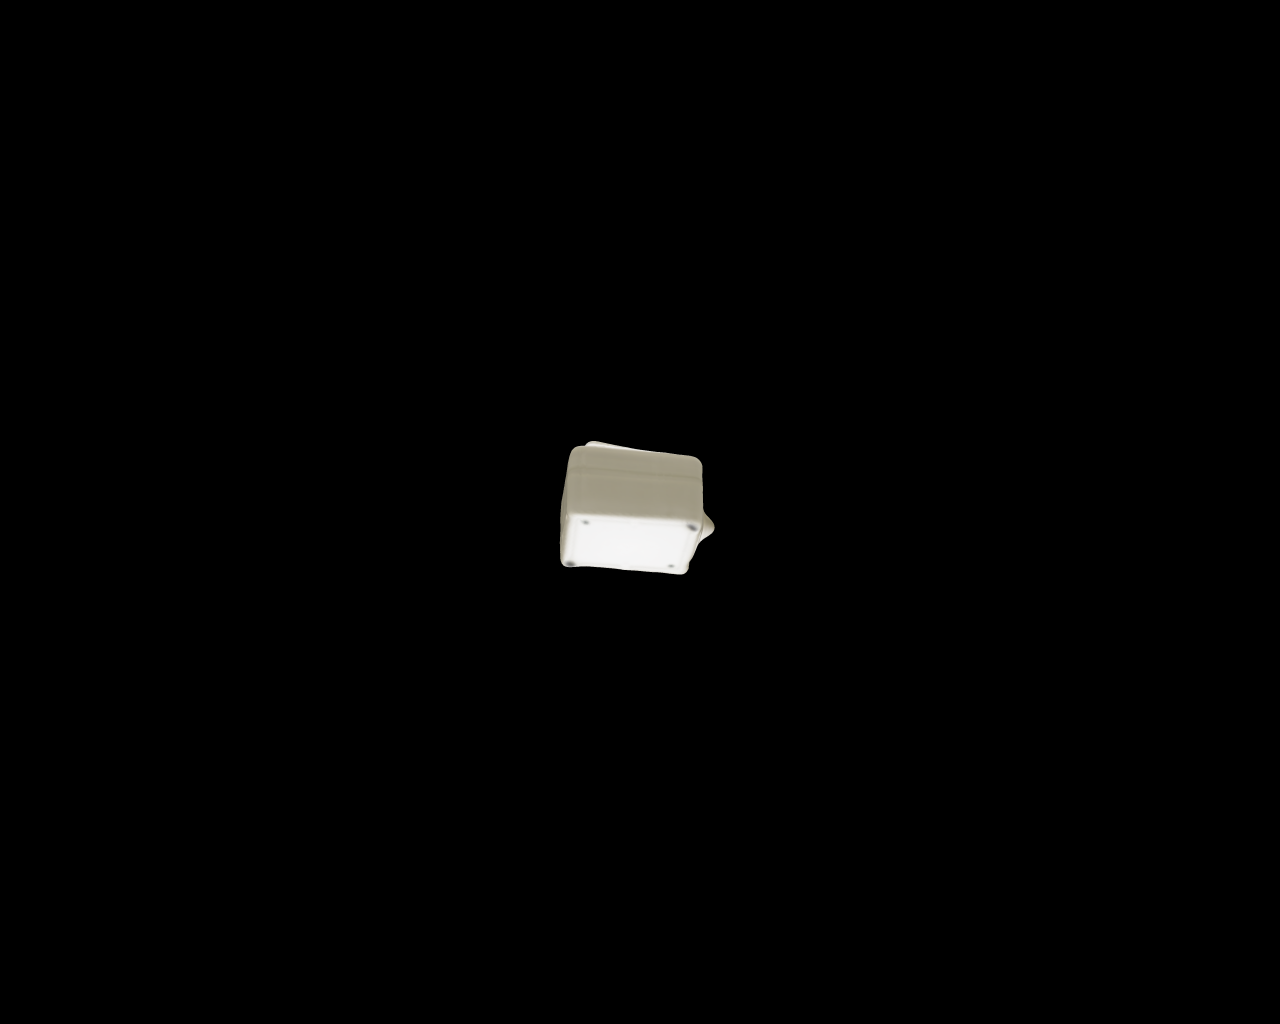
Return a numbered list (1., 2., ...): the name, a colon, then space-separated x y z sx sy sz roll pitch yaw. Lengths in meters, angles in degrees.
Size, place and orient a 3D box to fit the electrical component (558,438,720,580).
1. electrical component: 0.001 -0.003 0.650 0.096 0.061 0.061 5 -36 -7
